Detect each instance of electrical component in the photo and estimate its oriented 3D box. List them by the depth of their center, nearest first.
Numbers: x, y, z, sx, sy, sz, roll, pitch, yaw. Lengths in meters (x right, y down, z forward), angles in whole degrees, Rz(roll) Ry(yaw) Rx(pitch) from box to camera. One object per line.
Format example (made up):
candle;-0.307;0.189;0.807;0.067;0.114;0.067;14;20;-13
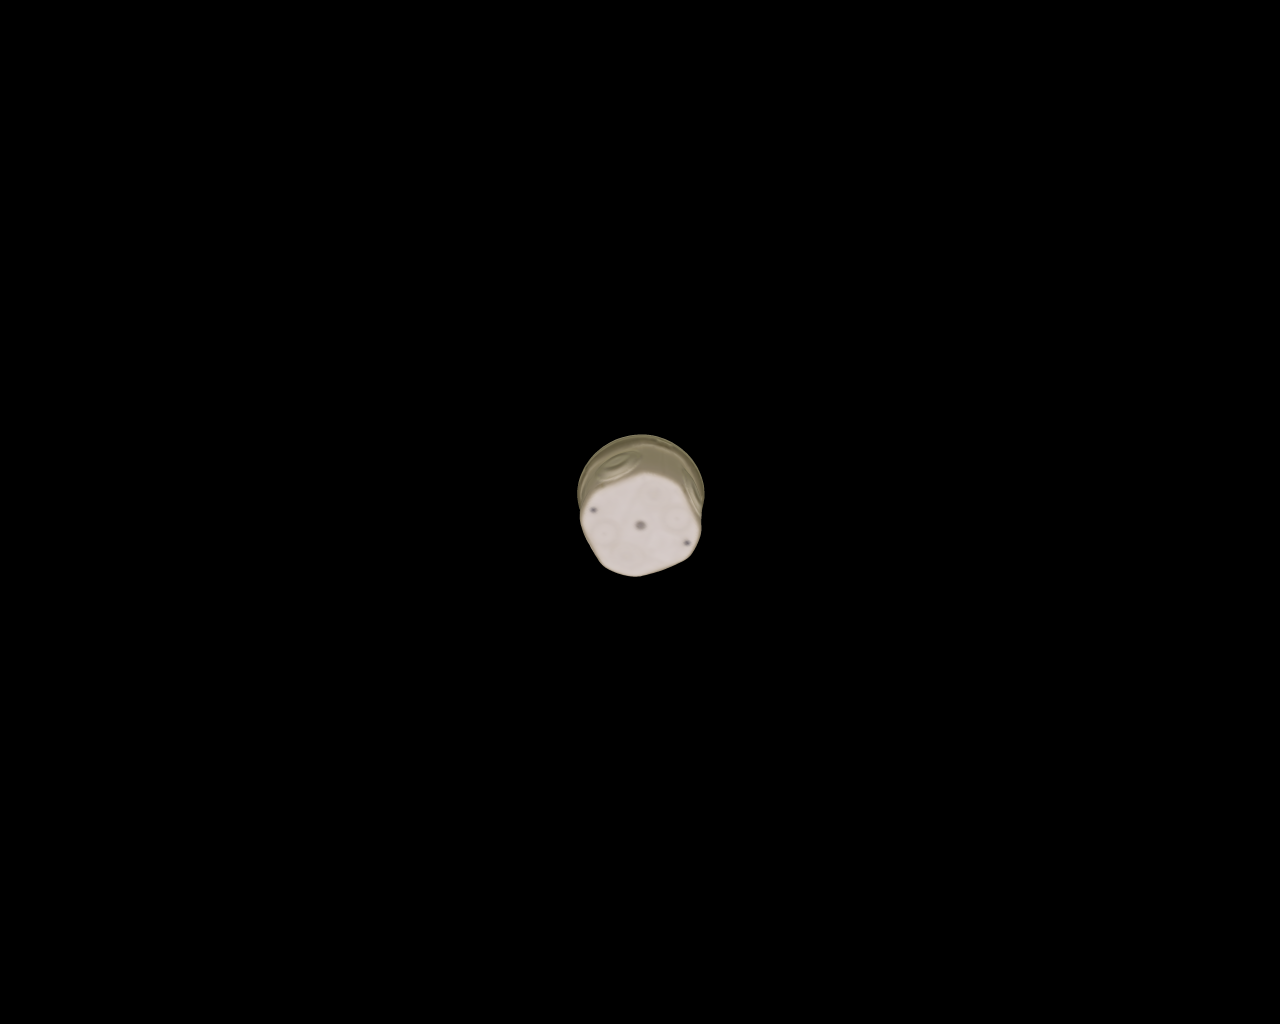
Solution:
electrical component;0.001;-0.003;0.650;0.080;0.080;0.051;0;27;0
